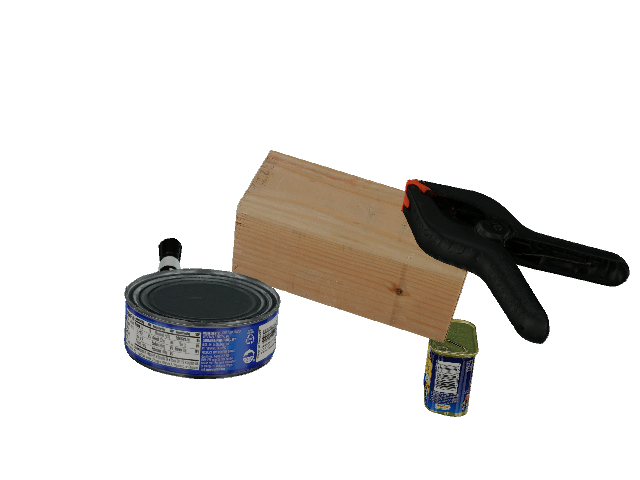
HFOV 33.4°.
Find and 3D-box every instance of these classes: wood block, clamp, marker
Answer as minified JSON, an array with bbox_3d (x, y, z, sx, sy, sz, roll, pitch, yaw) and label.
[{"bbox_3d":[0.032,0.005,0.970,0.206,0.091,0.090,18,46,9],"label":"wood block"},{"bbox_3d":[0.136,0.003,0.774,0.120,0.039,0.172,-14,44,-38],"label":"clamp"},{"bbox_3d":[-0.117,0.037,0.821,0.020,0.020,0.121,0,36,-6],"label":"marker"}]

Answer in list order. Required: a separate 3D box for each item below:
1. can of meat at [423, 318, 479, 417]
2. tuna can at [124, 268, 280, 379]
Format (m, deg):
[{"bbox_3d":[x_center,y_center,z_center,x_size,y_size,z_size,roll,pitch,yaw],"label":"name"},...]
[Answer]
[{"bbox_3d":[0.154,0.151,1.278,0.057,0.084,0.102,6,19,3],"label":"can of meat"},{"bbox_3d":[-0.066,0.045,0.593,0.086,0.034,0.086,5,17,-2],"label":"tuna can"}]
